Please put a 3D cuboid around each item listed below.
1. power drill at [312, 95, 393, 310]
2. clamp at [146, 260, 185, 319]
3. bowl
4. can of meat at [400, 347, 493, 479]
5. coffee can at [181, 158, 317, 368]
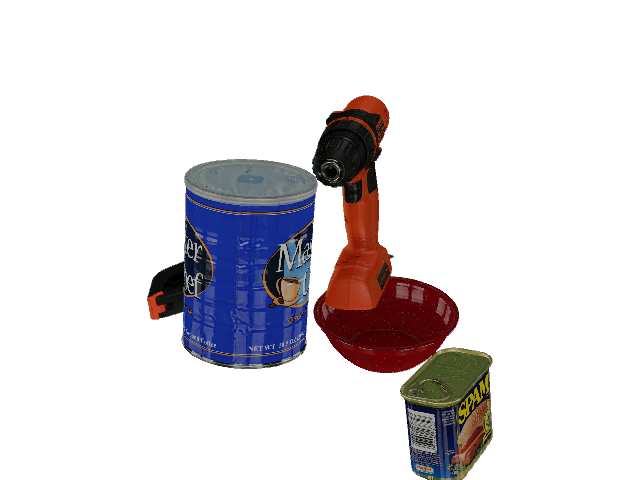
[{"bbox_3d":[0.032,-0.032,1.023,0.057,0.188,0.184,5,24,14],"label":"power drill"},{"bbox_3d":[-0.125,0.038,1.211,0.120,0.039,0.171,0,30,30],"label":"clamp"},{"bbox_3d":[0.073,0.101,1.197,0.162,0.055,0.162,0,27,0],"label":"bowl"},{"bbox_3d":[0.117,0.158,0.965,0.058,0.084,0.101,6,24,31],"label":"can of meat"},{"bbox_3d":[-0.058,0.016,0.846,0.103,0.140,0.103,3,20,-1],"label":"coffee can"}]
